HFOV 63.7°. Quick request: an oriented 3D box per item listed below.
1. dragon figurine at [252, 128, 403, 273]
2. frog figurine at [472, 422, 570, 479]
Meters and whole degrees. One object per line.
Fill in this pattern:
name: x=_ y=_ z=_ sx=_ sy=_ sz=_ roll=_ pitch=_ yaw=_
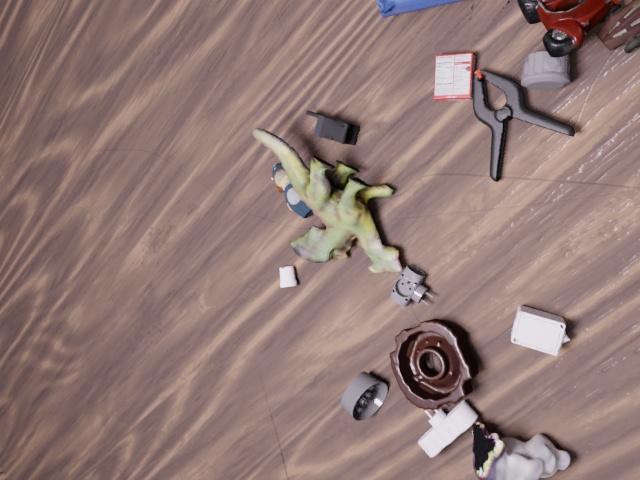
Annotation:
dragon figurine: x=0.003 y=-0.055 z=1.102 sx=0.412 sy=0.124 sz=0.239 roll=27 pitch=112 yaw=10
frog figurine: x=0.371 y=0.415 z=0.956 sx=0.159 sy=0.135 sz=0.125 roll=20 pitch=66 yaw=-5
